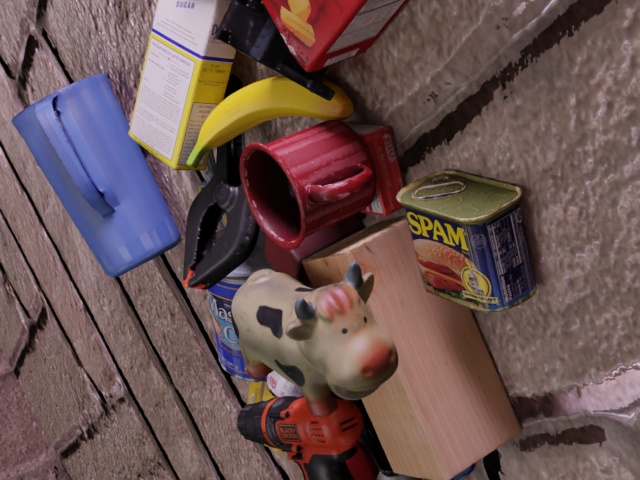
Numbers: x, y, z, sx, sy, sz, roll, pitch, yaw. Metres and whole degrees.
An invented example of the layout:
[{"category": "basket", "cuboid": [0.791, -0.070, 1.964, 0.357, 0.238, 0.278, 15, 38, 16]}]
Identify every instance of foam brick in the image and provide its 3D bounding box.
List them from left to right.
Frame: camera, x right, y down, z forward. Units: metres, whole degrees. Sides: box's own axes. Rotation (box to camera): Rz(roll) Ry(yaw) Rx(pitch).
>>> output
[{"category": "foam brick", "cuboid": [-0.007, 0.001, 0.997, 0.051, 0.078, 0.053, 50, 150, 23]}]

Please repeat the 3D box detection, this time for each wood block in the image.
[{"category": "wood block", "cuboid": [0.077, 0.091, 0.913, 0.090, 0.090, 0.206, -13, 102, 63]}]

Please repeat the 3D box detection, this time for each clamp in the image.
[{"category": "clamp", "cuboid": [-0.085, -0.051, 1.038, 0.165, 0.036, 0.210, 46, 113, 41]}, {"category": "clamp", "cuboid": [0.046, 0.174, 1.048, 0.171, 0.039, 0.120, 97, 159, -78]}]

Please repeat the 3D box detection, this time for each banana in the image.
[{"category": "banana", "cuboid": [-0.044, -0.115, 0.965, 0.198, 0.037, 0.069, -15, 67, 40]}]

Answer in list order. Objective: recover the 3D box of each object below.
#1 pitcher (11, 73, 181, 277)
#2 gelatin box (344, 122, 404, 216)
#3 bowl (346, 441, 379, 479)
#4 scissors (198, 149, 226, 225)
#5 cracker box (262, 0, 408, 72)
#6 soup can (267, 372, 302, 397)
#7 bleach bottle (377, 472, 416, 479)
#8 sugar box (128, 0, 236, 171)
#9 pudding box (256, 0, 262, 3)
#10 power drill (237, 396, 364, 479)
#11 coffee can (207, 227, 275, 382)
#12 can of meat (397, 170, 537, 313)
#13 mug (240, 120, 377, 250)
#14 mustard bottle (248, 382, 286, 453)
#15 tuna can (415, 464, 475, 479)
[{"category": "pitcher", "cuboid": [-0.279, -0.078, 1.351, 0.145, 0.149, 0.243, -23, 97, 48]}, {"category": "gelatin box", "cuboid": [0.034, -0.063, 0.921, 0.089, 0.030, 0.073, 13, 123, 56]}, {"category": "bowl", "cuboid": [0.027, 0.255, 1.148, 0.162, 0.055, 0.162, 177, 90, -78]}, {"category": "scissors", "cuboid": [-0.103, -0.050, 1.152, 0.096, 0.016, 0.202, 52, 164, 7]}, {"category": "cracker box", "cuboid": [0.009, -0.241, 0.761, 0.164, 0.072, 0.214, 60, 152, 6]}, {"category": "soup can", "cuboid": [-0.012, 0.110, 1.080, 0.069, 0.068, 0.102, 37, 123, 42]}, {"category": "bleach bottle", "cuboid": [0.140, 0.294, 1.013, 0.251, 0.068, 0.102, 40, 144, 43]}, {"category": "sugar box", "cuboid": [-0.129, -0.165, 1.032, 0.093, 0.048, 0.176, 35, 114, 40]}, {"category": "pudding box", "cuboid": [-0.090, -0.262, 0.932, 0.114, 0.039, 0.090, 26, 144, 38]}, {"category": "power drill", "cuboid": [-0.005, 0.240, 1.029, 0.185, 0.057, 0.187, -14, 97, 57]}, {"category": "coffee can", "cuboid": [-0.067, 0.065, 1.132, 0.103, 0.102, 0.140, 36, 143, 43]}, {"category": "can of meat", "cuboid": [0.112, 0.001, 0.810, 0.102, 0.057, 0.084, 21, 134, 54]}, {"category": "mug", "cuboid": [-0.002, -0.049, 0.870, 0.117, 0.081, 0.093, 6, 117, 59]}, {"category": "mustard bottle", "cuboid": [-0.042, 0.186, 1.186, 0.192, 0.058, 0.096, 147, 120, -79]}, {"category": "tuna can", "cuboid": [0.107, 0.194, 1.013, 0.086, 0.033, 0.086, 42, 146, 37]}]
